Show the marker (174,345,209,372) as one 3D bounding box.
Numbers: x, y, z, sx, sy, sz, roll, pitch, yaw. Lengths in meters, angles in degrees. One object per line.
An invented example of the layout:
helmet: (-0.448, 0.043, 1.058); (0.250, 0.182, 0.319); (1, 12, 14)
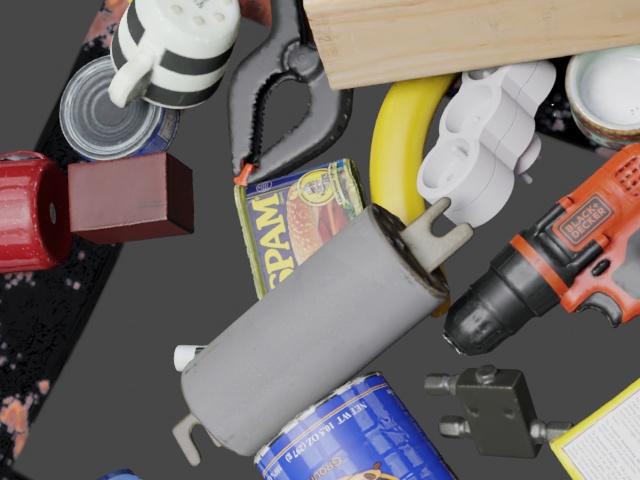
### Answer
marker: (-0.043, 0.083, 0.751); (0.121, 0.020, 0.020); (-2, 78, 13)

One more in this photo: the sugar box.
sugar box: (0.228, 0.102, 0.607); (0.176, 0.048, 0.093); (-38, 72, 5)

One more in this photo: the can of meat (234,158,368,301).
can of meat: (-0.005, 0.001, 0.739); (0.084, 0.057, 0.102); (-16, 76, 8)

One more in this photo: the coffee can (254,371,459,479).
coffee can: (0.039, 0.169, 0.670); (0.103, 0.102, 0.140); (-38, 72, 4)

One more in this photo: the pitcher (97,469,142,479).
pitcher: (-0.098, 0.269, 0.667); (0.145, 0.149, 0.243); (-41, 75, -9)

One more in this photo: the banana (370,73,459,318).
banana: (0.068, -0.047, 0.740); (0.070, 0.037, 0.198); (7, 81, 15)

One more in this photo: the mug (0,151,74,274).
mug: (-0.231, -0.025, 0.791); (0.081, 0.093, 0.117); (-4, 41, 8)

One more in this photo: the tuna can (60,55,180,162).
tuna can: (-0.152, -0.096, 0.806); (0.086, 0.033, 0.086); (-3, 78, 13)

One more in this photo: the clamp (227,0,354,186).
clamp: (-0.015, -0.136, 0.774); (0.165, 0.036, 0.210); (35, 93, 16)

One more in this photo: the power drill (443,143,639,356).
power drill: (0.196, 0.057, 0.677); (0.184, 0.057, 0.188); (-43, 73, 6)

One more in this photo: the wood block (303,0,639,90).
wood block: (0.098, -0.169, 0.676); (0.206, 0.090, 0.091); (-7, 58, 11)

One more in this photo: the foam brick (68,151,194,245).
foam brick: (-0.138, -0.029, 0.781); (0.078, 0.051, 0.053); (-6, 78, 13)

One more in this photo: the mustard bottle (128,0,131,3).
mustard bottle: (-0.144, -0.273, 0.827); (0.096, 0.058, 0.192); (-37, 71, 19)
